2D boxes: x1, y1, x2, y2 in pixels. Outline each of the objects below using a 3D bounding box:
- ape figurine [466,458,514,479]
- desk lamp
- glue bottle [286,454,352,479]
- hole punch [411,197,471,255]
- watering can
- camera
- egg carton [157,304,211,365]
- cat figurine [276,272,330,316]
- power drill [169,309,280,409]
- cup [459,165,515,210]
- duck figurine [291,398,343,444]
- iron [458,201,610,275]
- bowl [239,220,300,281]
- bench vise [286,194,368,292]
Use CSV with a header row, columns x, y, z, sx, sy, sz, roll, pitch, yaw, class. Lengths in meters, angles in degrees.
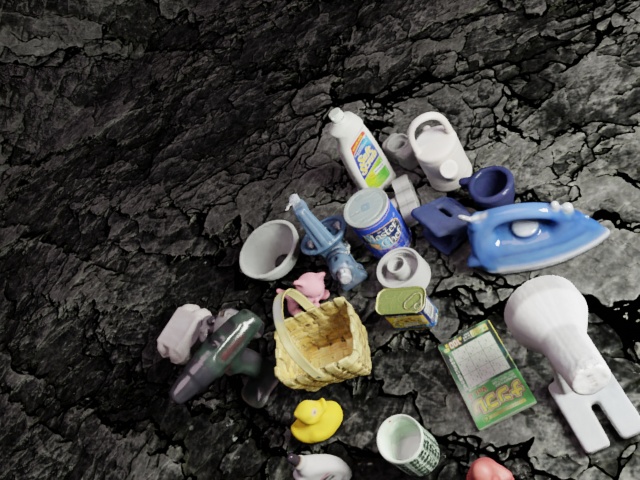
x,y,z,sx,sy,sz,roll,pitch,yaw,class
0.257,0.370,0.886,0.077,0.092,0.076,-20,49,21,ape figurine
0.380,0.181,0.858,0.118,0.214,0.203,-31,45,11,desk lamp
-0.011,0.399,0.989,0.078,0.174,0.037,-47,45,-5,glue bottle
0.259,-0.044,1.200,0.101,0.091,0.108,-42,44,0,hole punch
0.258,-0.197,1.243,0.101,0.195,0.172,-44,44,-2,watering can
-0.216,0.233,1.308,0.142,0.101,0.137,-13,51,26,camera
-0.330,0.231,1.410,0.107,0.070,0.150,14,66,40,egg carton
-0.035,0.114,1.263,0.127,0.118,0.067,-11,52,28,cat figurine
-0.177,0.266,1.179,0.075,0.209,0.230,19,70,42,power drill
0.347,-0.092,1.174,0.117,0.095,0.092,14,66,40,cup
-0.018,0.341,1.101,0.104,0.086,0.077,-33,45,9,duck figurine
0.388,-0.027,1.063,0.257,0.142,0.118,-12,52,27,iron
-0.110,0.037,1.403,0.167,0.075,0.167,-18,49,23,bowl
0.020,-0.004,1.242,0.121,0.220,0.206,-47,45,-5,bench vise
